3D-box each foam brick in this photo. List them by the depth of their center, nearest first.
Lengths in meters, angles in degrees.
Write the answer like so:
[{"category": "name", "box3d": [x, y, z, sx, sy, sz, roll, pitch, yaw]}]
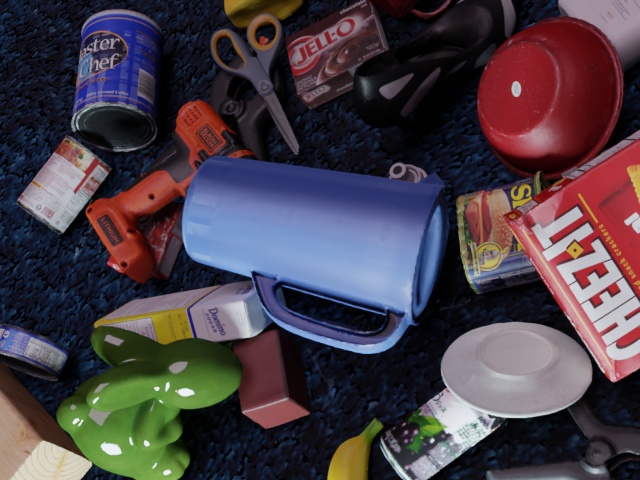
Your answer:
[{"category": "foam brick", "box3d": [-0.047, 0.137, 1.047, 0.051, 0.053, 0.078, -22, 55, 16]}]

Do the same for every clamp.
[{"category": "clamp", "box3d": [0.233, 0.173, 0.889, 0.172, 0.039, 0.120, 12, 74, 32]}, {"category": "clamp", "box3d": [-0.106, -0.141, 1.233, 0.165, 0.036, 0.210, 5, 67, 23]}]

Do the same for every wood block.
[{"category": "wood block", "box3d": [-0.351, 0.202, 1.148, 0.206, 0.090, 0.091, 35, 84, 36]}]

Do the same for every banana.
[{"category": "banana", "box3d": [0.048, 0.254, 0.943, 0.070, 0.037, 0.198, -28, 55, 14]}]

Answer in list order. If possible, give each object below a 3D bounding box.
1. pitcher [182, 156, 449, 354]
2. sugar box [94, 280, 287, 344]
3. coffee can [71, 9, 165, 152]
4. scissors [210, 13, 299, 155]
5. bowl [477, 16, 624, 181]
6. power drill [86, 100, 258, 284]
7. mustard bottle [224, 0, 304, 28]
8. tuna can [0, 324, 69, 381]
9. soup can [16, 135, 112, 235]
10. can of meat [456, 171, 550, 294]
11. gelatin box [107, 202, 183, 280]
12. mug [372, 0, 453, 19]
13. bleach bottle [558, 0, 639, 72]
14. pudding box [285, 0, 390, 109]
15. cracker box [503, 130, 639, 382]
[{"category": "pitcher", "box3d": [-0.007, 0.001, 1.013, 0.243, 0.149, 0.145, 12, 114, 17]}, {"category": "sugar box", "box3d": [-0.132, 0.080, 1.097, 0.176, 0.093, 0.048, -8, 101, 23]}, {"category": "coffee can", "box3d": [-0.244, -0.193, 1.296, 0.103, 0.102, 0.140, -13, 59, 21]}, {"category": "scissors", "box3d": [-0.050, -0.187, 1.206, 0.096, 0.016, 0.202, -42, 61, -3]}, {"category": "bowl", "box3d": [0.205, -0.139, 1.020, 0.162, 0.055, 0.162, -7, 80, 46]}, {"category": "power drill", "box3d": [-0.148, -0.040, 1.156, 0.187, 0.057, 0.185, -39, 58, 1]}, {"category": "mustard bottle", "box3d": [-0.072, -0.356, 1.321, 0.096, 0.058, 0.191, -16, 57, 21]}, {"category": "tuna can", "box3d": [-0.323, 0.125, 1.177, 0.086, 0.086, 0.033, 7, 67, 30]}, {"category": "soup can", "box3d": [-0.308, -0.066, 1.283, 0.069, 0.068, 0.102, 31, 82, 36]}, {"category": "can of meat", "box3d": [0.178, -0.005, 1.002, 0.084, 0.057, 0.102, -14, 58, 23]}, {"category": "gelatin box", "box3d": [-0.192, -0.002, 1.211, 0.073, 0.030, 0.089, 9, 68, 31]}, {"category": "mug", "box3d": [0.097, -0.294, 1.190, 0.117, 0.093, 0.081, 41, 93, 1]}, {"category": "bleach bottle", "box3d": [0.365, -0.258, 1.037, 0.251, 0.068, 0.103, -30, 56, 8]}, {"category": "pudding box", "box3d": [0.021, -0.211, 1.206, 0.114, 0.039, 0.090, -23, 56, 15]}, {"category": "cracker box", "box3d": [0.288, -0.007, 0.889, 0.214, 0.072, 0.164, -33, 90, 7]}]
